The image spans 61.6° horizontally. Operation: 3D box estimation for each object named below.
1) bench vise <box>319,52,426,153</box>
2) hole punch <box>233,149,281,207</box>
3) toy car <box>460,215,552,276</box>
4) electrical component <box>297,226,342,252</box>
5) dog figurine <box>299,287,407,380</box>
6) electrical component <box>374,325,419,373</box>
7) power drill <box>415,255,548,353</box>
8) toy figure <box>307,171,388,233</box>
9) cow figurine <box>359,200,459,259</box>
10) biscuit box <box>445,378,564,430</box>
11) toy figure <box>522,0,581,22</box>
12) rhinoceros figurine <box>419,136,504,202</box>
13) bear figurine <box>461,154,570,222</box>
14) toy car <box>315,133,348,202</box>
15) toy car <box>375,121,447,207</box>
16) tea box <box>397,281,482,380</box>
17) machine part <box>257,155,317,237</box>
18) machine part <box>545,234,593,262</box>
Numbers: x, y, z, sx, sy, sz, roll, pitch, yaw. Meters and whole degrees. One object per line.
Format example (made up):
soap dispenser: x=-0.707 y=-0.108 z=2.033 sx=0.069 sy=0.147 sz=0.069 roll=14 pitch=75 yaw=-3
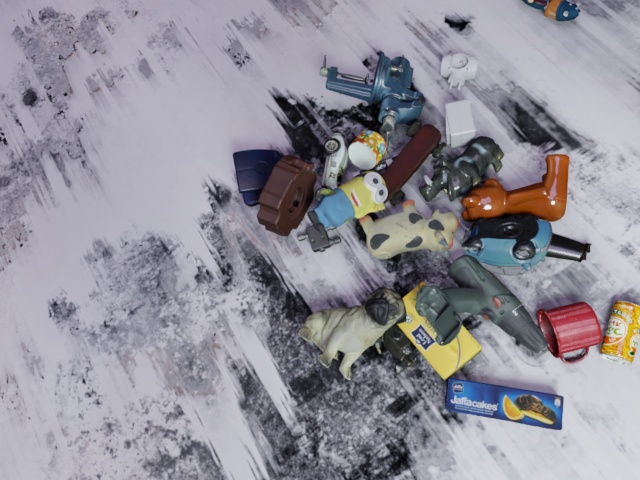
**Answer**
bench vise: x=0.112 y=-0.336 z=1.206 sx=0.241 sy=0.128 sz=0.223 roll=13 pitch=68 yaw=1
hole punch: x=-0.139 y=-0.151 z=1.244 sx=0.116 sy=0.092 sz=0.142 roll=-15 pitch=66 yaw=6
toy car: x=0.356 y=0.019 z=1.020 sx=0.162 sy=0.102 sz=0.109 roll=-2 pitch=34 yaw=27
electrical component: x=-0.002 y=-0.004 z=1.193 sx=0.094 sy=0.021 sz=0.063 roll=-18 pitch=70 yaw=8
dog figurine: x=0.066 y=0.151 z=1.061 sx=0.190 sy=0.121 sz=0.173 roll=-48 pitch=50 yaw=3
electrical component: x=0.147 y=0.214 z=1.059 sx=0.045 sy=0.078 sz=0.102 roll=-32 pitch=61 yaw=-17
power drill: x=0.293 y=0.130 z=0.991 sx=0.207 sy=0.086 sz=0.232 roll=-12 pitch=54 yaw=-31
toy figure: x=0.056 y=-0.083 z=1.114 sx=0.180 sy=0.082 sz=0.089 roll=-31 pitch=36 yaw=-9
cow figurine: x=0.192 y=-0.013 z=1.112 sx=0.195 sy=0.085 sz=0.127 roll=-18 pitch=63 yaw=6
biscuit box: x=0.334 y=0.299 z=0.986 sx=0.203 sy=0.059 sz=0.063 roll=5 pitch=74 yaw=17
toy figure: x=0.515 y=-0.536 z=1.208 sx=0.064 sy=0.057 sz=0.154 roll=-45 pitch=72 yaw=4
rhinoceros figurine: x=0.297 y=-0.146 z=1.131 sx=0.190 sy=0.073 sz=0.112 roll=-40 pitch=69 yaw=0
bear figurine: x=0.385 y=-0.093 z=1.071 sx=0.196 sy=0.120 sz=0.132 roll=4 pitch=70 yaw=22
toy car: x=0.030 y=-0.141 z=1.199 sx=0.056 sy=0.073 sz=0.201 roll=7 pitch=75 yaw=12
toy car: x=0.186 y=-0.162 z=1.168 sx=0.089 sy=0.053 sz=0.202 roll=41 pitch=101 yaw=13
tea box: x=0.223 y=0.177 z=1.050 sx=0.098 sy=0.068 sz=0.170 roll=-41 pitch=68 yaw=0
machine part: x=-0.068 y=-0.092 z=1.163 sx=0.056 sy=0.179 sz=0.179 roll=24 pitch=80 yaw=17
machine part: x=0.457 y=0.011 z=1.058 sx=0.139 sy=0.039 sz=0.084 roll=11 pitch=68 yaw=20
